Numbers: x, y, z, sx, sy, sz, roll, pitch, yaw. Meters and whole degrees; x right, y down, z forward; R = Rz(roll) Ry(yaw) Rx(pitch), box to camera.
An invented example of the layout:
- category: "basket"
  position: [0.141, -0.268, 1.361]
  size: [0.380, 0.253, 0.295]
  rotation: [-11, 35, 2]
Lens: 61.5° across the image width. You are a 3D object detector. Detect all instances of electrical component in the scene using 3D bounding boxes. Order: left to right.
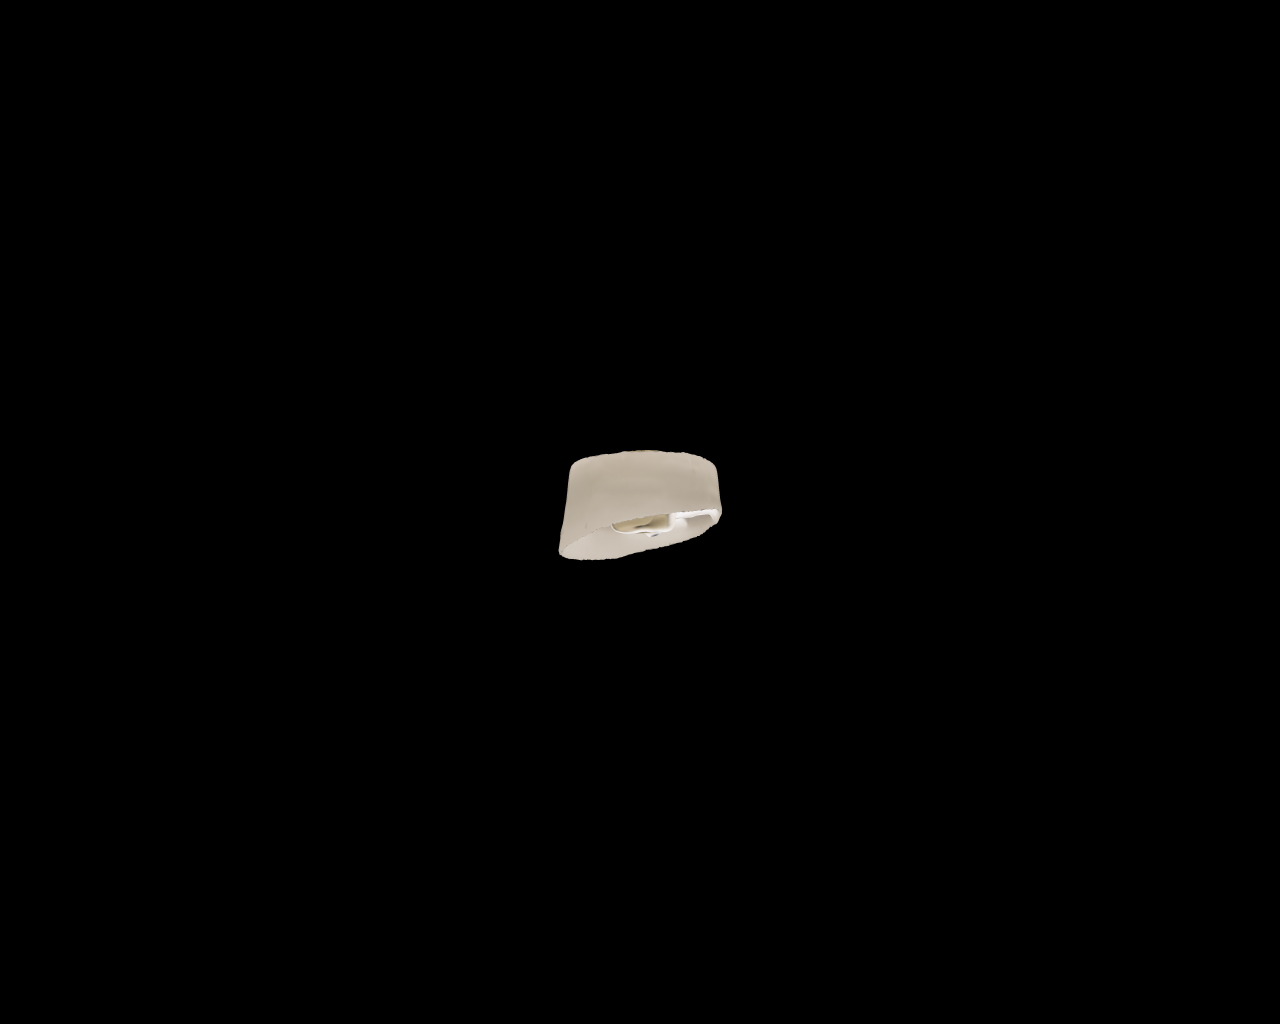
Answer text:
- category: "electrical component"
  position: [0.001, -0.003, 0.650]
  size: [0.099, 0.064, 0.099]
  rotation: [0, -12, 0]
